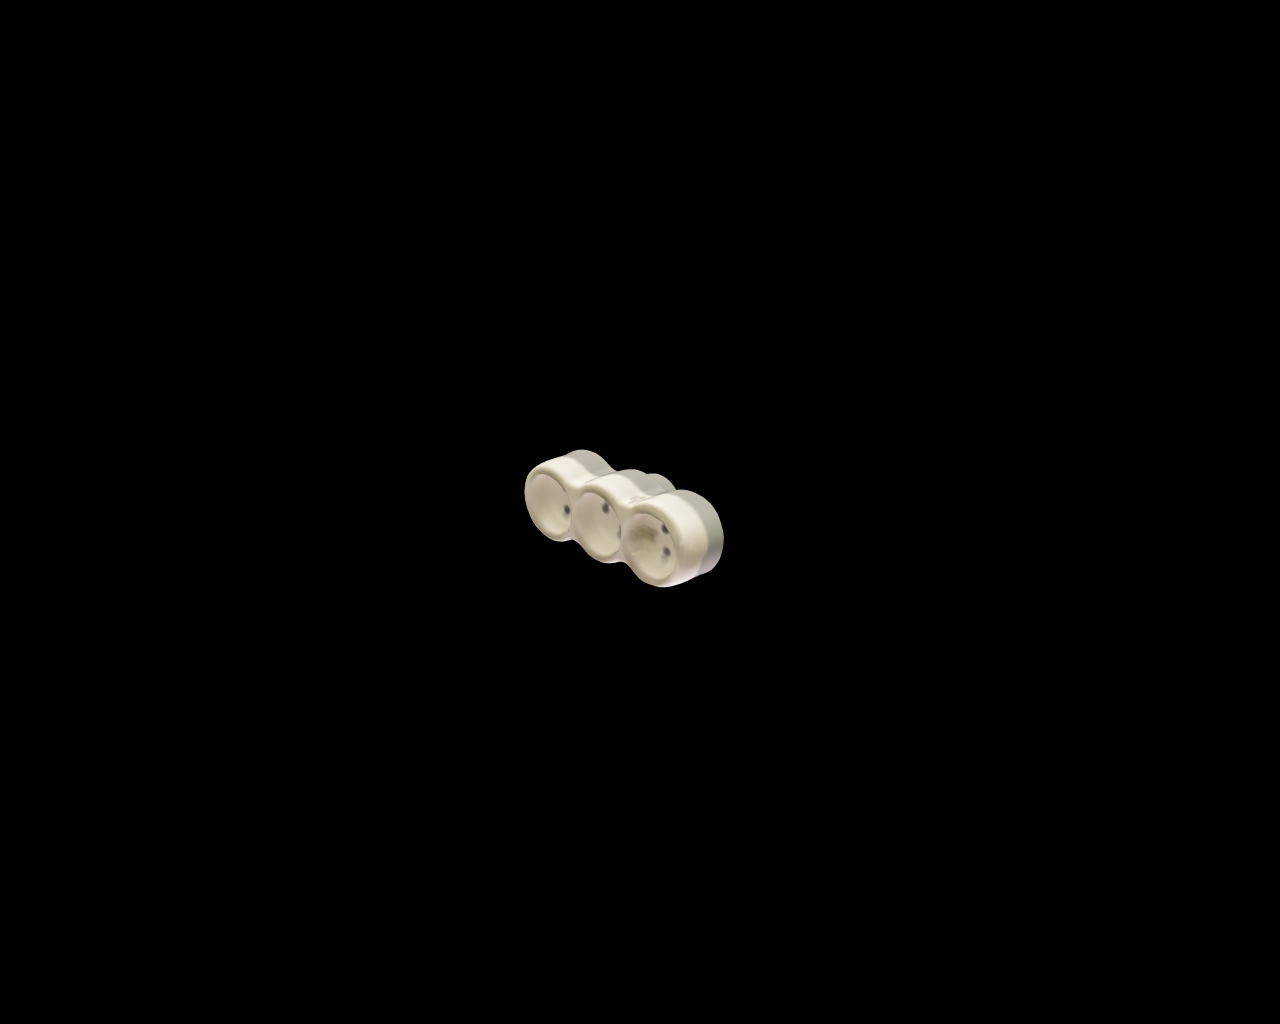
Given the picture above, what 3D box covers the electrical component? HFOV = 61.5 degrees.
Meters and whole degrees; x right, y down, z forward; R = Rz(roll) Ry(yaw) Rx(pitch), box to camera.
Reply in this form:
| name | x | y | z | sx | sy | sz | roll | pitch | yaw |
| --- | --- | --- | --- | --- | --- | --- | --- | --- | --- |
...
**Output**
| name | x | y | z | sx | sy | sz | roll | pitch | yaw |
| --- | --- | --- | --- | --- | --- | --- | --- | --- | --- |
| electrical component | 0.001 | -0.003 | 0.650 | 0.074 | 0.052 | 0.138 | -22 | 32 | -40 |
